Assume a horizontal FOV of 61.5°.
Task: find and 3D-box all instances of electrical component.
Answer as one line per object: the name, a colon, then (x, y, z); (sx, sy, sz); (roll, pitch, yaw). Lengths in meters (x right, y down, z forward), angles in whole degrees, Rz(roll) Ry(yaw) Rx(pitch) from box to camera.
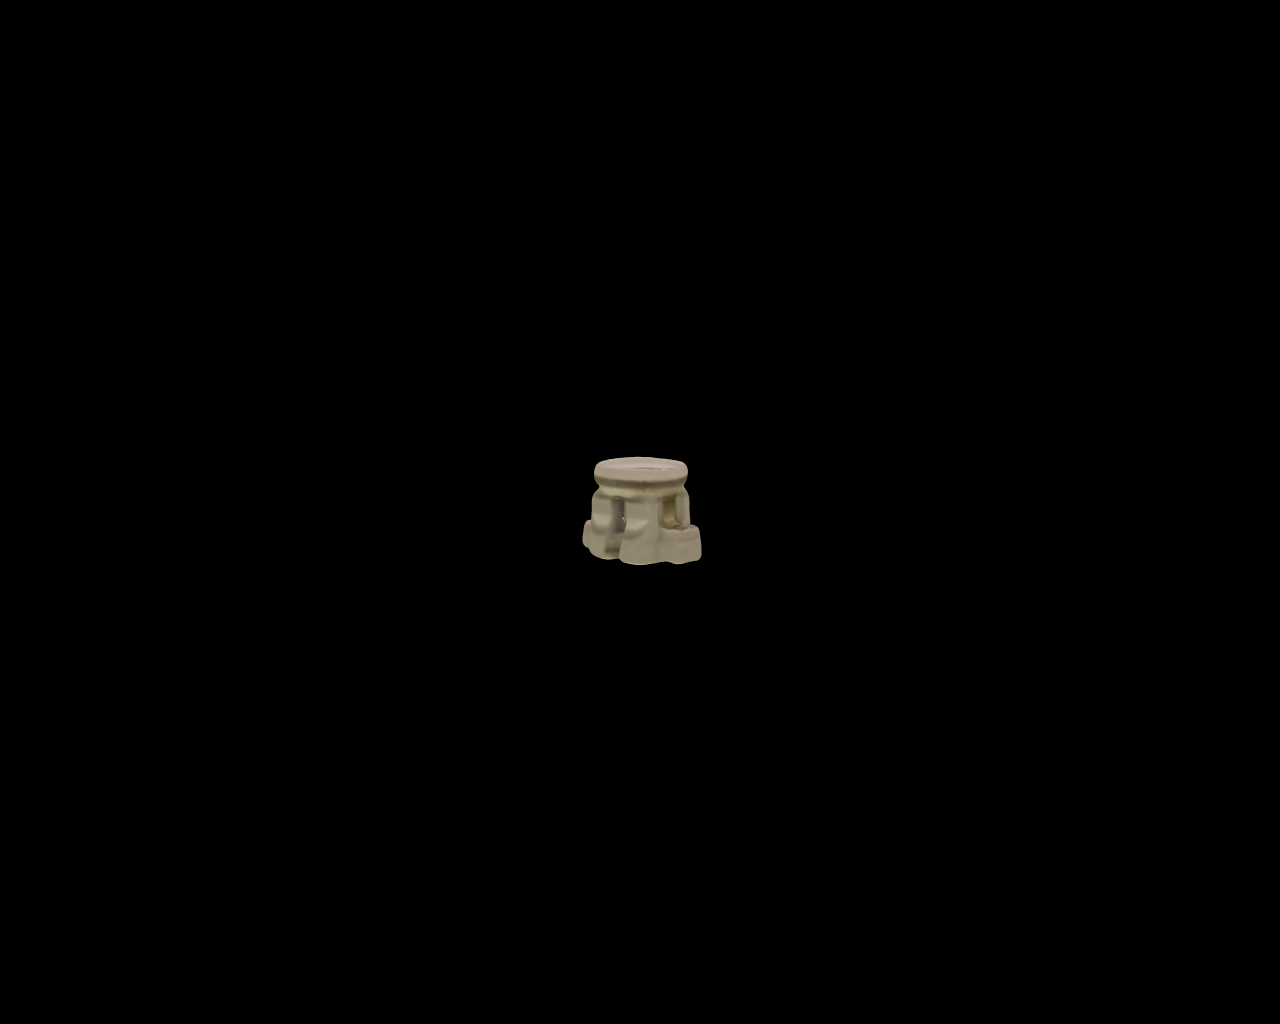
electrical component: (0.001, -0.003, 0.650); (0.078, 0.057, 0.058); (8, 13, 39)
